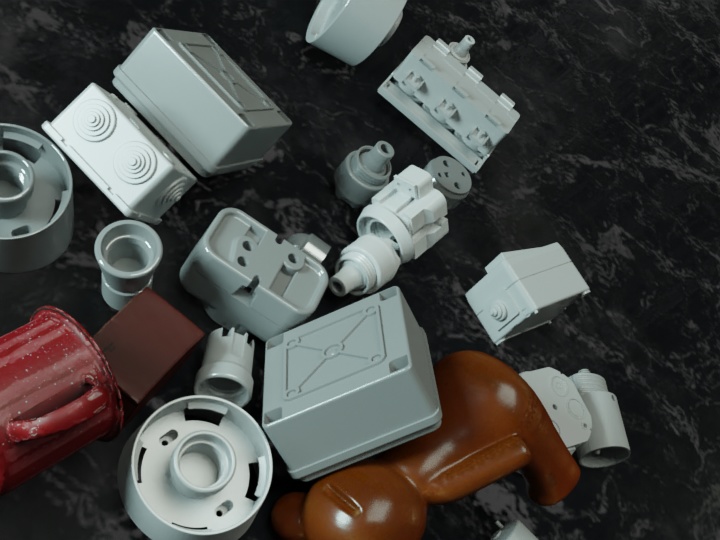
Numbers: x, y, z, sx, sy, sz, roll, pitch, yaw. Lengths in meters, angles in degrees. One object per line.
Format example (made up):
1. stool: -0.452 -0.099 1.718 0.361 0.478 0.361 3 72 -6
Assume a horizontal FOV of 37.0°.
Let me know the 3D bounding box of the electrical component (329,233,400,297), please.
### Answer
1. electrical component: 0.000 0.000 0.864 0.043 0.043 0.062 48 46 5

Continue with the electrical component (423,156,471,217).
1. electrical component: 0.067 -0.068 0.953 0.045 0.055 0.045 18 49 -23

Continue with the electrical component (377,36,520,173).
1. electrical component: 0.087 -0.161 1.031 0.121 0.063 0.078 40 44 -3

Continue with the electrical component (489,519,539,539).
1. electrical component: 0.124 0.219 0.788 0.078 0.040 0.040 45 44 2

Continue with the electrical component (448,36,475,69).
1. electrical component: 0.093 -0.209 1.072 0.035 0.061 0.035 19 49 -23

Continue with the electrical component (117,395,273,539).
1. electrical component: -0.105 0.131 0.694 0.099 0.064 0.099 9 62 -17

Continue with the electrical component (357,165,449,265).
1. electrical component: 0.035 -0.040 0.902 0.058 0.078 0.057 30 56 33

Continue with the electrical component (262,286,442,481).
1. electrical component: -0.007 0.075 0.732 0.108 0.109 0.056 -96 161 -61

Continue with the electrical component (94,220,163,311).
1. electrical component: -0.159 0.001 0.736 0.044 0.065 0.044 6 61 -11

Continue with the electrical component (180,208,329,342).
1. electrical component: -0.080 0.008 0.790 0.095 0.059 0.053 34 45 -9

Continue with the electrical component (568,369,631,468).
1. electrical component: 0.198 0.121 0.911 0.043 0.043 0.081 13 51 -27

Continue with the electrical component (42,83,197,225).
1. electrical component: -0.168 -0.082 0.771 0.099 0.048 0.100 46 1 3

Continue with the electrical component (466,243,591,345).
1. electrical component: 0.139 0.018 0.934 0.096 0.061 0.061 -16 69 -41

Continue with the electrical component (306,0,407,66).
1. electrical component: 0.005 -0.242 1.007 0.060 0.108 0.108 31 45 -20

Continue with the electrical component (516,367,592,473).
1. electrical component: 0.142 0.121 0.867 0.080 0.051 0.080 19 49 -23

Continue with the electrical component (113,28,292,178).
1. electrical component: -0.121 -0.131 0.840 0.108 0.056 0.109 46 17 3

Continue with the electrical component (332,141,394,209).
1. electrical component: 0.007 -0.085 0.918 0.043 0.062 0.043 18 49 -23

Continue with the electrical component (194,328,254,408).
1. electrical component: -0.093 0.068 0.751 0.040 0.040 0.046 24 41 -19

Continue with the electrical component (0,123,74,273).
1. electrical component: -0.243 -0.049 0.733 0.099 0.064 0.099 9 61 -16
